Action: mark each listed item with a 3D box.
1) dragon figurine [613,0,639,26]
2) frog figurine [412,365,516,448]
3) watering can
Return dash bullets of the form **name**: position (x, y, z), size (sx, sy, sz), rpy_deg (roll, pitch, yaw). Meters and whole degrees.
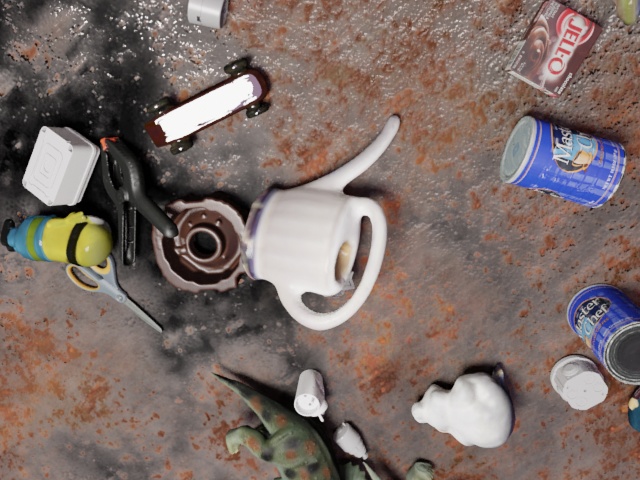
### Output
- **dragon figurine**: position (0.288, -0.478, 0.686), size (0.242, 0.123, 0.406), rpy_deg (-3, 103, 27)
- **frog figurine**: position (0.241, 0.290, 0.878), size (0.159, 0.125, 0.134), rpy_deg (-5, 126, -6)
- **watering can**: position (0.002, -0.040, 0.802), size (0.225, 0.102, 0.352), rpy_deg (8, 74, 22)
